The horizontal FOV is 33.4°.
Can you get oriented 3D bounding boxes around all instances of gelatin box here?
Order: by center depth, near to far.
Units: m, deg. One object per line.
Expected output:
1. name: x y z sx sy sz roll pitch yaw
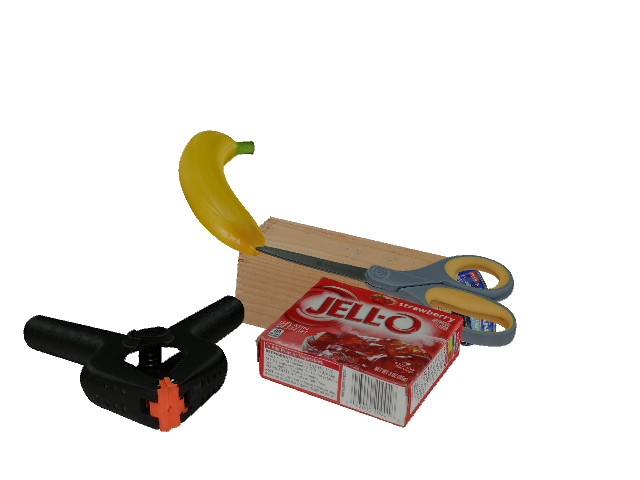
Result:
1. gelatin box: 0.021 0.056 0.571 0.089 0.030 0.073 16 32 24

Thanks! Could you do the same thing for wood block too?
1. wood block: 0.026 0.051 1.079 0.206 0.091 0.090 13 23 15

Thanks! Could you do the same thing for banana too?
1. banana: -0.084 -0.049 0.894 0.069 0.037 0.198 4 31 -8

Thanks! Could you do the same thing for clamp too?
1. clamp: -0.108 0.077 0.730 0.164 0.036 0.210 -8 14 -21

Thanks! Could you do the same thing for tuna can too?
1. tuna can: 0.166 0.075 1.200 0.033 0.086 0.086 -14 2 -8

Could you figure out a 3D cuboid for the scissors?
1. scissors: 0.060 0.021 0.810 0.202 0.016 0.096 24 42 19
